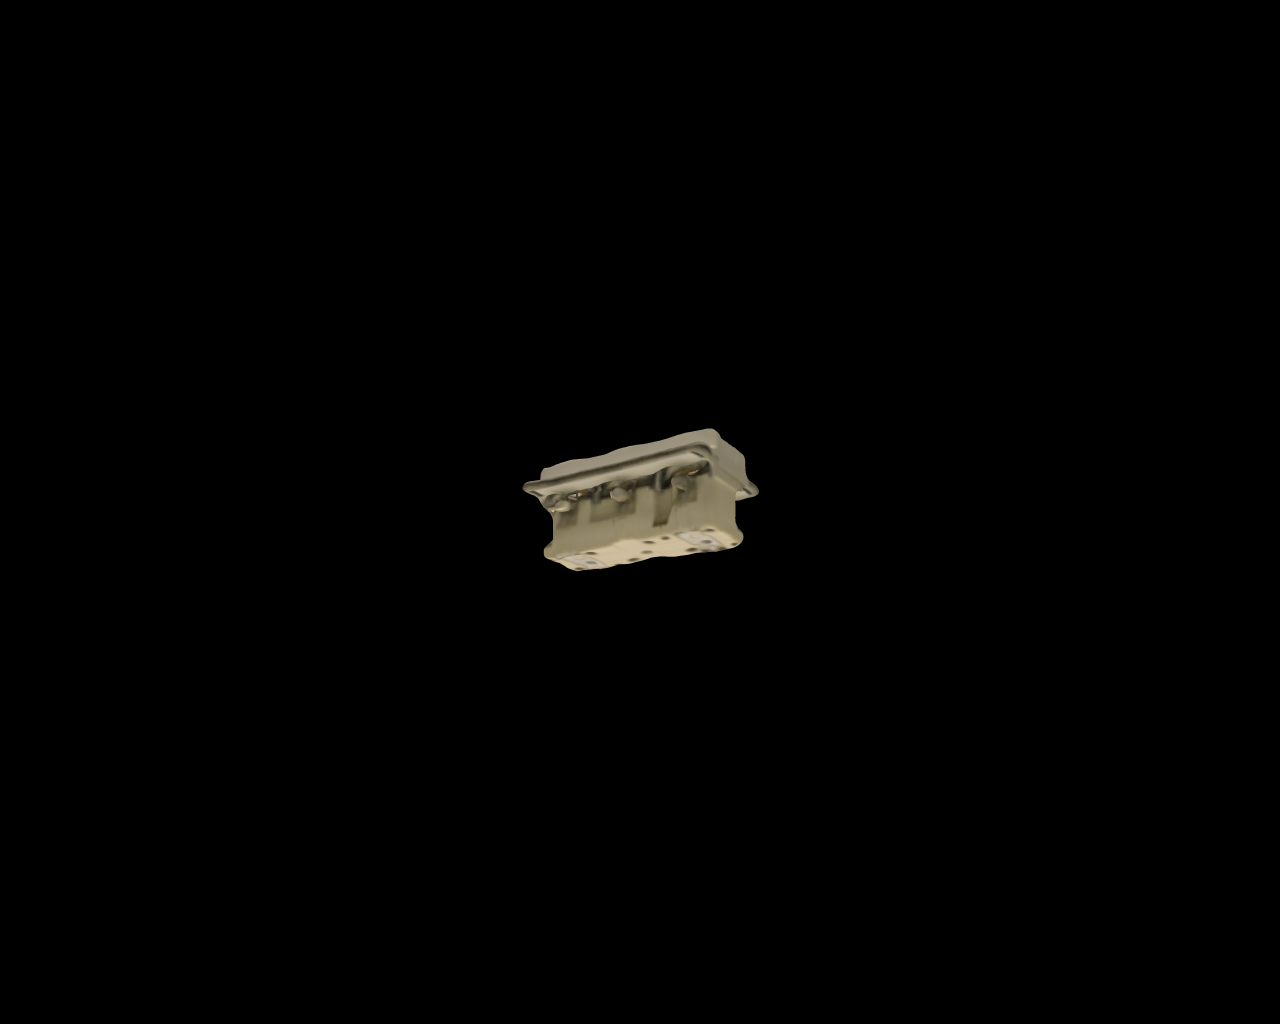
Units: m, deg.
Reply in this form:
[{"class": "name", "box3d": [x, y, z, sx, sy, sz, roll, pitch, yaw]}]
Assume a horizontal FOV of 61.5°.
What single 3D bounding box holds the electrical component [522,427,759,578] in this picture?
[{"class": "electrical component", "box3d": [0.001, -0.003, 0.650, 0.121, 0.063, 0.078, -11, -23, 27]}]
